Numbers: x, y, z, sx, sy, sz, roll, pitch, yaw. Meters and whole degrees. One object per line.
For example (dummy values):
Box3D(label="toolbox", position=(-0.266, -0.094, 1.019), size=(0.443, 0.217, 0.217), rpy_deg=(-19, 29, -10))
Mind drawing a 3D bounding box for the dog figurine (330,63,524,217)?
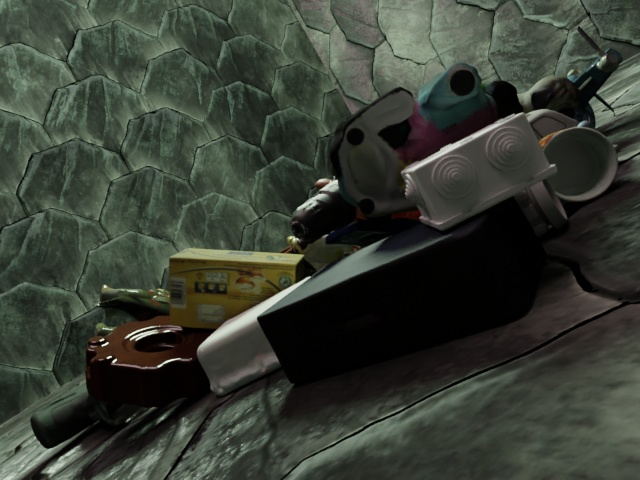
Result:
Box3D(label="dog figurine", position=(0.116, -0.108, 0.559), size=(0.192, 0.108, 0.219), rpy_deg=(-22, 8, 19))

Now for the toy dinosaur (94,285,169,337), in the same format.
Box3D(label="toy dinosaur", position=(-0.277, 0.142, 0.922), size=(0.192, 0.131, 0.405), rpy_deg=(0, -7, -19))

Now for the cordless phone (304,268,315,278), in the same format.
Box3D(label="cordless phone", position=(-0.017, 0.054, 0.865), size=(0.184, 0.088, 0.146), rpy_deg=(-27, 1, -32))

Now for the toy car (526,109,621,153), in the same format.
Box3D(label="toy car", position=(0.247, -0.094, 0.624), size=(0.162, 0.103, 0.109), rpy_deg=(-29, 2, -8))

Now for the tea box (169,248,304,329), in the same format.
Box3D(label="tea box", position=(-0.109, 0.066, 0.715), size=(0.170, 0.098, 0.068), rpy_deg=(5, 10, 6))

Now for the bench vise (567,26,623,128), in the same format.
Box3D(label="bench vise", position=(0.406, -0.225, 0.859), size=(0.224, 0.129, 0.240), rpy_deg=(-39, -11, -18))

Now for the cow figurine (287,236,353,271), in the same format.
Box3D(label="cow figurine", position=(-0.002, -0.001, 0.823), size=(0.098, 0.068, 0.167), rpy_deg=(8, 16, -5))

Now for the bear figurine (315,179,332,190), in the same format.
Box3D(label="bear figurine", position=(0.072, -0.063, 0.826), size=(0.120, 0.132, 0.196), rpy_deg=(11, -17, -25))

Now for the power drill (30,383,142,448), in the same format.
Box3D(label="power drill", position=(-0.311, 0.226, 0.825), size=(0.232, 0.086, 0.207), rpy_deg=(-27, 5, -42))

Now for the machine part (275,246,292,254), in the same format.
Box3D(label="machine part", position=(-0.106, 0.090, 1.019), size=(0.201, 0.087, 0.201), rpy_deg=(-34, 7, -40))

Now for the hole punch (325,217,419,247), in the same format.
Box3D(label="hole punch", position=(0.080, 0.007, 0.695), size=(0.116, 0.092, 0.142), rpy_deg=(-28, -1, -24))

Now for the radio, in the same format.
Box3D(label="radio", position=(0.067, 0.039, 0.461), size=(0.230, 0.073, 0.131), rpy_deg=(-25, 5, 37))

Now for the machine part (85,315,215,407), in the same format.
Box3D(label="machine part", position=(-0.205, 0.148, 0.689), size=(0.179, 0.056, 0.179), rpy_deg=(-1, 13, 0))

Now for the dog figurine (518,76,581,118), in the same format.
Box3D(label="dog figurine", position=(0.258, -0.170, 0.787), size=(0.172, 0.121, 0.190), rpy_deg=(-10, -25, -25))
